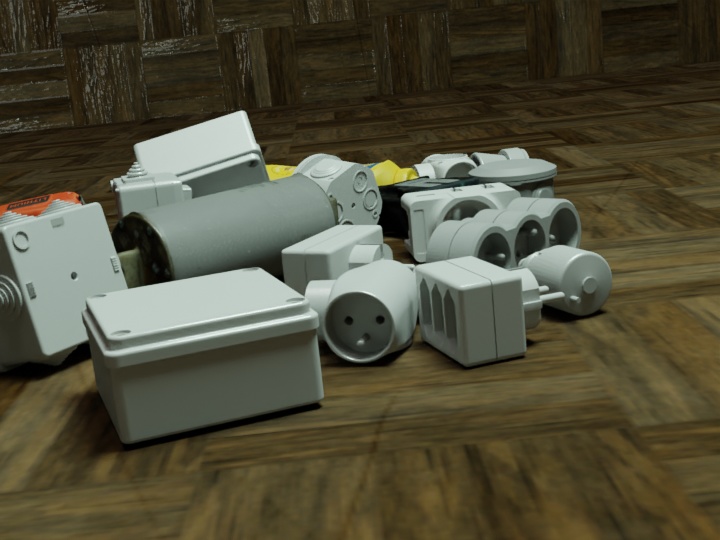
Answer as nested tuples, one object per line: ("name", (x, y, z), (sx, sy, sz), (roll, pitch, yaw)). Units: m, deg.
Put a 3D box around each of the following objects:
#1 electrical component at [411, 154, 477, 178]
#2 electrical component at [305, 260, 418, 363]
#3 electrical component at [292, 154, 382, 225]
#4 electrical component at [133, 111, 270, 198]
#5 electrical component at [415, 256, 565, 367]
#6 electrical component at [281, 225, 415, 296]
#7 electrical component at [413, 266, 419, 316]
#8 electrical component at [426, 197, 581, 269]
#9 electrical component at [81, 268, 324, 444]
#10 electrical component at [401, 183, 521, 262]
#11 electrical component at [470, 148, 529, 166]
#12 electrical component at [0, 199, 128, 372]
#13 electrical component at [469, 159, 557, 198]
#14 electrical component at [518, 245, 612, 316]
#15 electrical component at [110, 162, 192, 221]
("electrical component", (0.077, -0.095, 1.133), (0.079, 0.044, 0.077), (-9, 13, -15))
("electrical component", (-0.009, 0.025, 0.650), (0.079, 0.044, 0.077), (-2, 13, 15))
("electrical component", (-0.023, -0.060, 0.952), (0.051, 0.080, 0.080), (14, 23, 42))
("electrical component", (-0.140, -0.082, 0.990), (0.109, 0.056, 0.108), (-18, -28, -3))
("electrical component", (0.081, 0.019, 0.627), (0.077, 0.047, 0.066), (-10, 14, -18))
("electrical component", (0.000, 0.000, 0.747), (0.076, 0.047, 0.083), (1, 15, 27))
("electrical component", (0.039, 0.014, 0.699), (0.061, 0.035, 0.035), (-5, 13, 17))
("electrical component", (0.092, -0.018, 0.775), (0.074, 0.052, 0.138), (6, 18, 42))
("electrical component", (-0.087, 0.042, 0.580), (0.109, 0.056, 0.109), (-10, 14, -19))
("electrical component", (0.083, -0.039, 0.871), (0.089, 0.050, 0.055), (-7, 13, -5))
("electrical component", (0.149, -0.106, 1.149), (0.055, 0.045, 0.045), (-9, 13, -14))
("electrical component", (-0.198, 0.008, 0.687), (0.048, 0.099, 0.100), (-13, 7, 34))
("electrical component", (0.142, -0.073, 0.992), (0.080, 0.051, 0.080), (-5, 13, 1))
("electrical component", (0.127, 0.004, 0.690), (0.040, 0.040, 0.078), (-11, 13, -22))
("electrical component", (-0.172, -0.044, 0.901), (0.061, 0.096, 0.062), (-9, 14, -15))
